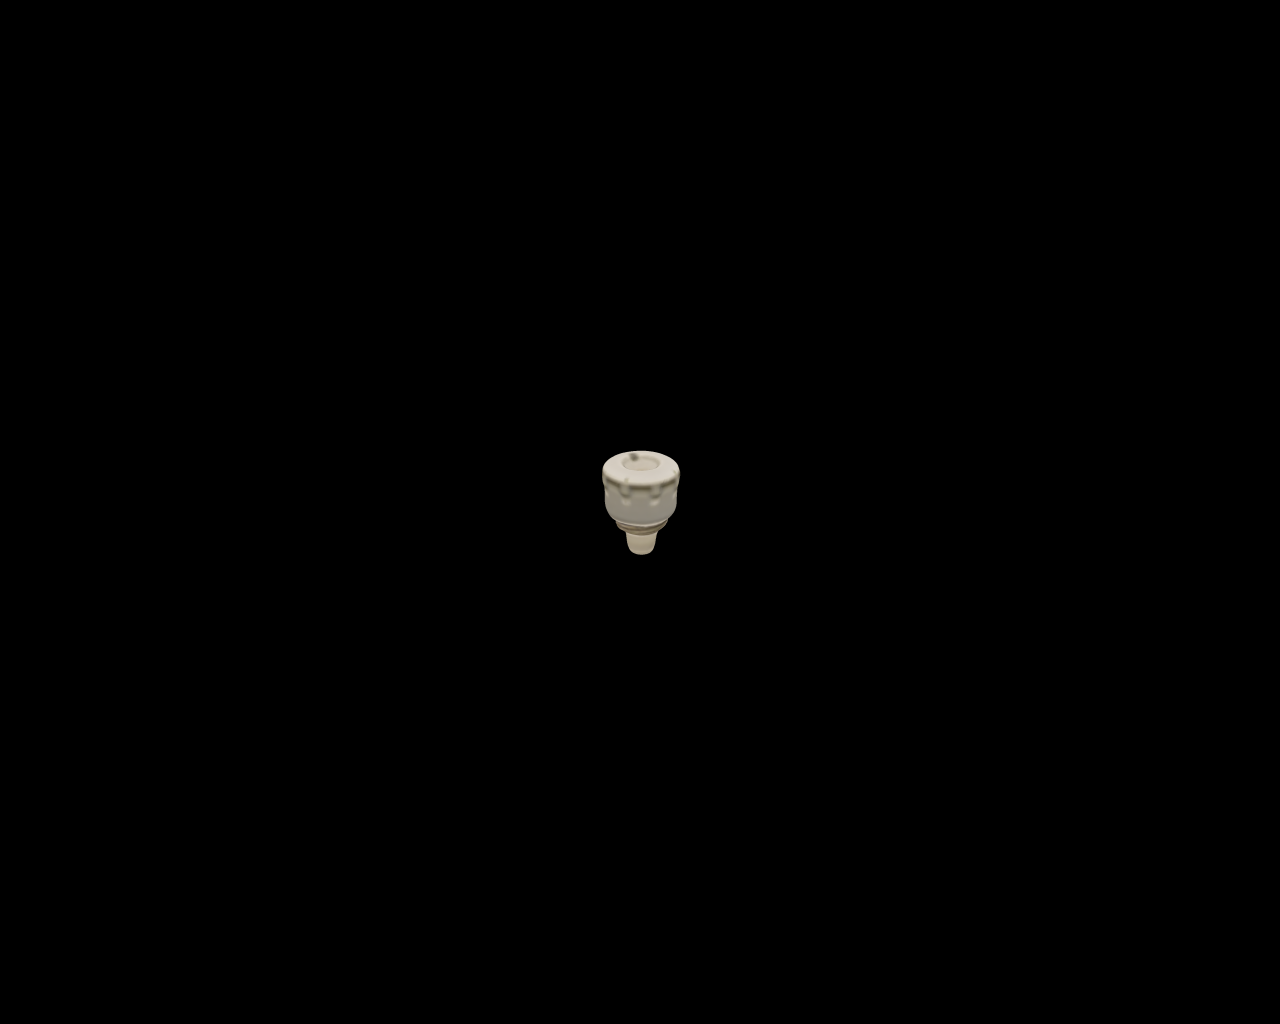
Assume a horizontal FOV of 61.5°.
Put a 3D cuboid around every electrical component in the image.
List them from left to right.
[{"bbox_3d":[0.001,-0.003,0.650,0.048,0.062,0.048,0,27,0],"label":"electrical component"}]
